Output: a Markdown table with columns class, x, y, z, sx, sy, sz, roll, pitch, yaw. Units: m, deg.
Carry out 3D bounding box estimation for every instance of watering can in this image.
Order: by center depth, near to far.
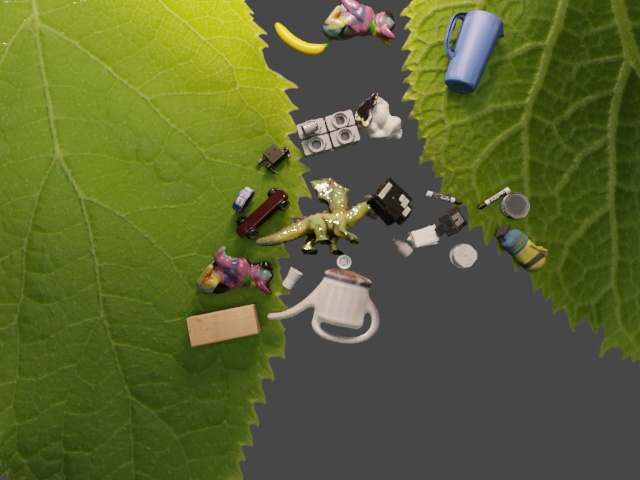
| class | x | y | z | sx | sy | sz | roll | pitch | yaw |
| --- | --- | --- | --- | --- | --- | --- | --- | --- | --- |
| watering can | 0.025 | 0.197 | 1.615 | 0.347 | 0.103 | 0.225 | 14 | 85 | -2 |

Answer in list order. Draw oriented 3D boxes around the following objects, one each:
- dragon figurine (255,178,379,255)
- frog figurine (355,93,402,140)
| class | x | y | z | sx | sy | sz | roll | pitch | yaw |
| --- | --- | --- | --- | --- | --- | --- | --- | --- | --- |
| dragon figurine | 0.005 | -0.084 | 1.660 | 0.410 | 0.120 | 0.247 | 4 | 68 | -3 |
| frog figurine | 0.198 | -0.391 | 1.690 | 0.158 | 0.122 | 0.140 | 23 | 64 | -38 |
